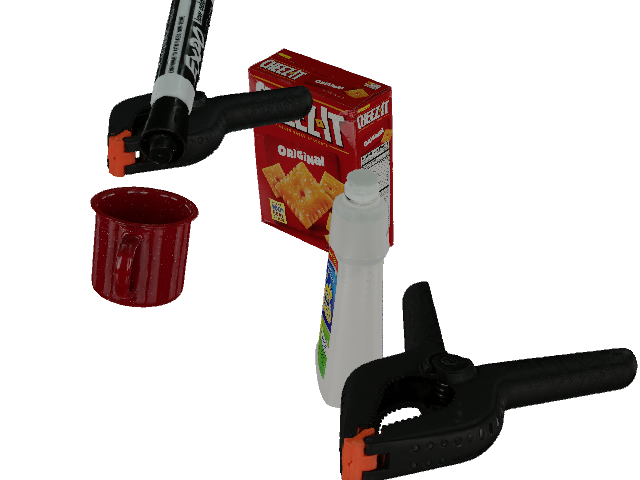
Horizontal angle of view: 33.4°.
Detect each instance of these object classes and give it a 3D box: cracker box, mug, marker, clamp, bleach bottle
[{"bbox_3d":[0.001,-0.093,1.233,0.164,0.214,0.072,26,45,34],"label":"cracker box"},{"bbox_3d":[-0.158,0.011,0.927,0.093,0.081,0.117,8,22,-2],"label":"mug"},{"bbox_3d":[-0.060,-0.075,0.453,0.020,0.121,0.020,1,-45,1],"label":"marker"},{"bbox_3d":[0.070,0.083,0.644,0.165,0.036,0.209,21,30,39],"label":"clamp"},{"bbox_3d":[0.033,0.040,1.019,0.068,0.251,0.102,-1,37,-4],"label":"bleach bottle"},{"bbox_3d":[-0.100,-0.094,0.763,0.120,0.039,0.171,20,32,33],"label":"clamp"}]
